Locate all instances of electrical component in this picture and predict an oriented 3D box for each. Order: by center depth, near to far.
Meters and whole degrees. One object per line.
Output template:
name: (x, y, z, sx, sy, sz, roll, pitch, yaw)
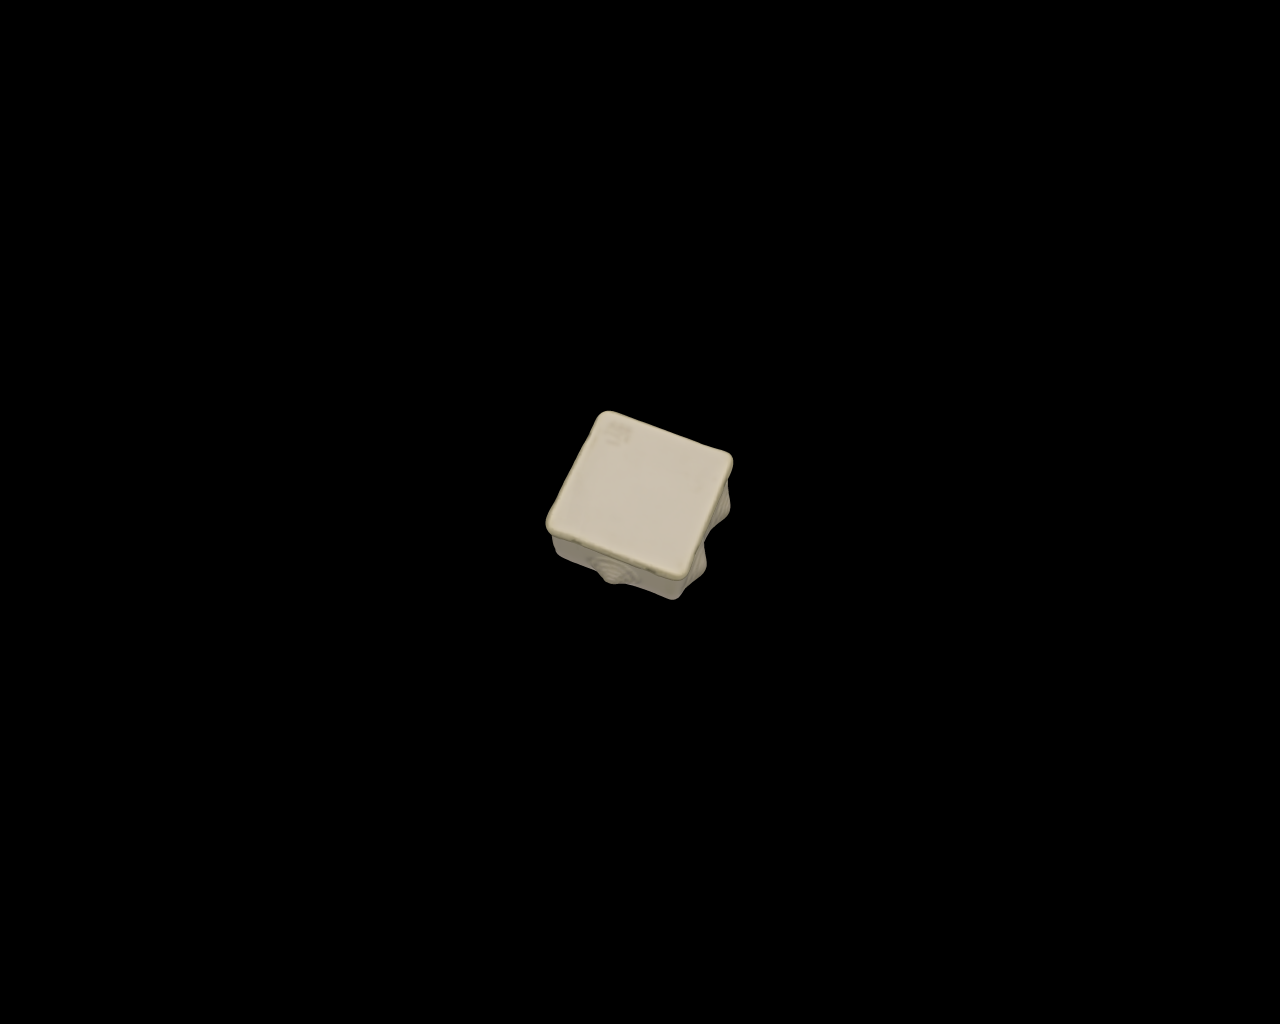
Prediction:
electrical component: (0.001, -0.003, 0.650, 0.100, 0.100, 0.048, 20, -24, 9)
